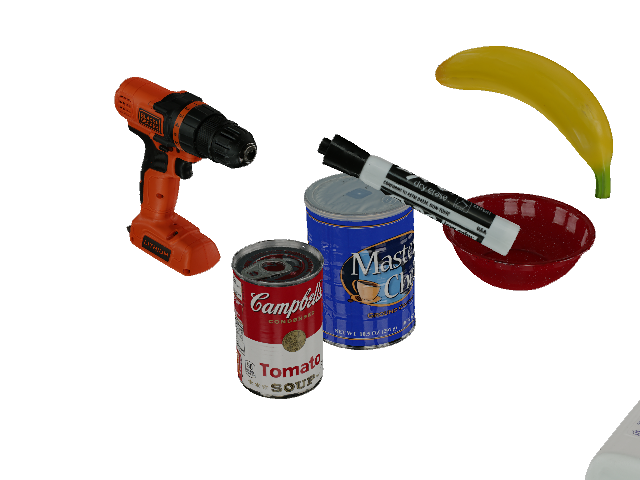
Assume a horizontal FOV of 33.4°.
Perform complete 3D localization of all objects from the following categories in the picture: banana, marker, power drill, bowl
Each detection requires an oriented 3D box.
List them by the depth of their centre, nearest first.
[{"bbox_3d":[0.054,-0.027,0.598,0.121,0.020,0.020,27,3,7],"label":"marker"},{"bbox_3d":[0.162,-0.111,0.833,0.037,0.070,0.198,3,32,-43],"label":"banana"},{"bbox_3d":[-0.139,-0.061,1.100,0.185,0.188,0.057,29,38,34],"label":"power drill"},{"bbox_3d":[0.212,0.007,1.152,0.162,0.055,0.162,-1,30,0],"label":"bowl"}]

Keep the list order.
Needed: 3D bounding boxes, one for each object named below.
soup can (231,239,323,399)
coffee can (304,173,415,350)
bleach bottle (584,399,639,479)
[{"bbox_3d":[-0.031,0.059,0.806,0.068,0.102,0.068,0,27,0],"label":"soup can"},{"bbox_3d":[0.039,0.018,1.015,0.103,0.140,0.103,-3,25,1],"label":"coffee can"},{"bbox_3d":[0.248,0.105,0.628,0.103,0.068,0.250,19,29,32],"label":"bleach bottle"}]
